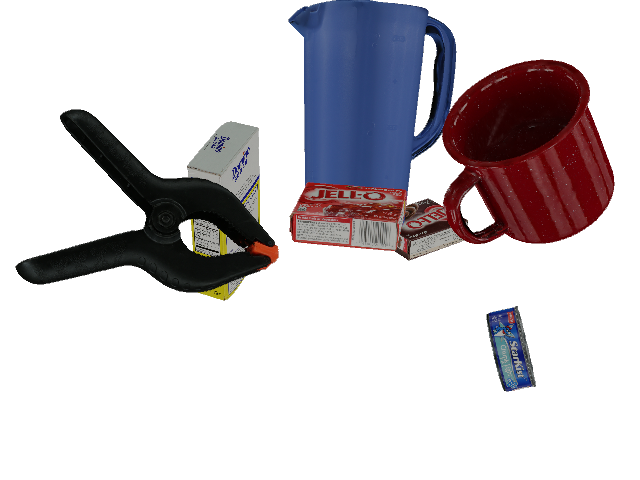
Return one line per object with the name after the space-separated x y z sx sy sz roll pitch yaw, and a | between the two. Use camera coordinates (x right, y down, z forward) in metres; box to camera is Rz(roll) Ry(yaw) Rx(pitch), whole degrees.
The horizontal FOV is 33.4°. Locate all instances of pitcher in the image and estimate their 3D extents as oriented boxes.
0.053 -0.133 1.143 0.149 0.243 0.144 6 9 24 | pitcher

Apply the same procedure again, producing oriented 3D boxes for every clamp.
-0.112 -0.021 0.721 0.171 0.120 0.039 8 -8 -19 | clamp

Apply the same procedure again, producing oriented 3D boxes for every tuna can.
0.199 0.114 1.116 0.034 0.086 0.086 -13 -3 11 | tuna can

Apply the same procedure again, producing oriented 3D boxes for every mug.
0.126 -0.044 0.668 0.093 0.117 0.081 33 -17 50 | mug

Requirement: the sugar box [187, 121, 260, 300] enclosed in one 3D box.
-0.101 -0.030 1.141 0.048 0.176 0.093 14 42 17 | sugar box

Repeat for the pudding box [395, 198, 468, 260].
0.145 -0.017 1.561 0.113 0.039 0.090 -21 33 -29 | pudding box

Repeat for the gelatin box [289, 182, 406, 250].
0.024 -0.022 0.891 0.089 0.030 0.073 5 24 8 | gelatin box
